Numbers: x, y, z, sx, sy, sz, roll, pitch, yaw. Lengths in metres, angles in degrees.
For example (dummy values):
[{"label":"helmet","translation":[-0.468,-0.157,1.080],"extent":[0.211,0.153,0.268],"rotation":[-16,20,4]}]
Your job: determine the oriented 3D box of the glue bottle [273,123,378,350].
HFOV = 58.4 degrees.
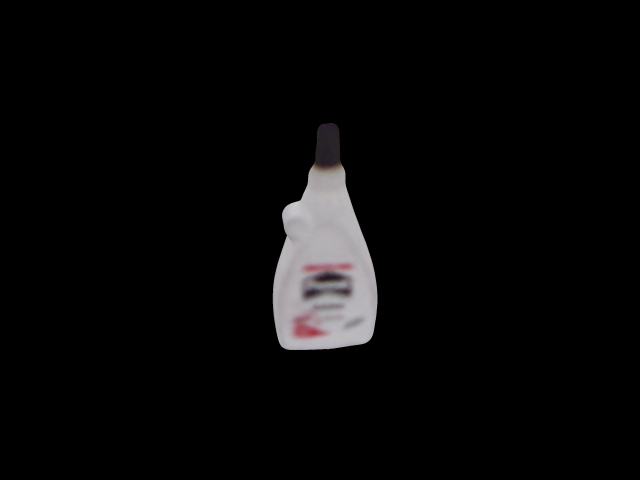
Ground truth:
[{"label":"glue bottle","translation":[0.004,0.001,0.400],"extent":[0.078,0.173,0.037],"rotation":[-6,32,-9]}]
